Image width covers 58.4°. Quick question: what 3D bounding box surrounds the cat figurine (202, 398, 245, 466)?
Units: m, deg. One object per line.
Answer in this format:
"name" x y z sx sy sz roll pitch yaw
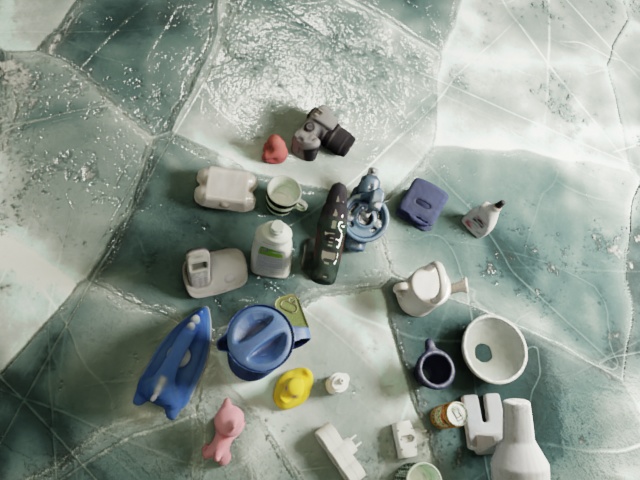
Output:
"cat figurine" -0.197 0.400 1.193 0.067 0.117 0.128 20 67 -3

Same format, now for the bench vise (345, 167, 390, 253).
"bench vise" 0.108 -0.095 1.388 0.121 0.219 0.207 -2 70 -12

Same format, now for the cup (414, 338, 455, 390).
"cup" 0.253 0.295 1.338 0.092 0.095 0.117 -5 71 -13

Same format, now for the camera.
"camera" 0.016 -0.272 1.501 0.137 0.100 0.143 34 67 2

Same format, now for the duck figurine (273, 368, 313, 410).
"duck figurine" -0.055 0.325 1.268 0.077 0.086 0.105 44 68 7

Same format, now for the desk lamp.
"desk lamp" 0.403 0.432 1.253 0.118 0.213 0.203 -1 70 -12

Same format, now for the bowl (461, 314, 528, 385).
"bowl" 0.411 0.270 1.391 0.167 0.074 0.167 4 69 -10

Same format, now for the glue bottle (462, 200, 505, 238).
"glue bottle" 0.428 -0.065 1.468 0.078 0.173 0.037 43 68 7

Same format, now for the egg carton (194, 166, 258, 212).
"egg carton" -0.231 -0.123 1.411 0.150 0.069 0.107 6 68 -9

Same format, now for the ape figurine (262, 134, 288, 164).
"ape figurine" -0.117 -0.239 1.466 0.076 0.092 0.078 40 67 5

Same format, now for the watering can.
"watering can" 0.265 0.109 1.357 0.173 0.194 0.101 -21 75 -18

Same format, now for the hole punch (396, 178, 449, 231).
"hole punch" 0.267 -0.091 1.490 0.108 0.091 0.101 29 67 0

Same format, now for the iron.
"iron" -0.298 0.241 1.219 0.118 0.141 0.258 23 67 -2

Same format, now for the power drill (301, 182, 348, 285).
"power drill" 0.012 0.005 1.337 0.075 0.208 0.229 10 68 -7

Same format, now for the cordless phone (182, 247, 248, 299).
"cordless phone" -0.234 0.056 1.279 0.148 0.185 0.094 -17 73 -17
